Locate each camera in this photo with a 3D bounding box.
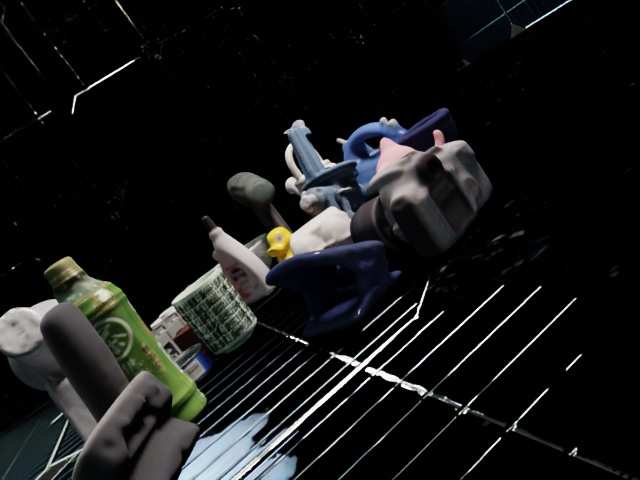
[{"bbox_3d":[0.101,-0.044,0.653,0.136,0.101,0.143,-26,13,48],"label":"camera"}]

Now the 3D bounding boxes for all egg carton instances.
[{"bbox_3d":[0.008,0.003,0.871,0.107,0.069,0.150,-36,8,1],"label":"egg carton"}]

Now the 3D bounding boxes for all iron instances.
[{"bbox_3d":[0.130,-0.188,1.188,0.119,0.141,0.257,-41,10,-29],"label":"iron"}]

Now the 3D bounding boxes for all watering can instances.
[{"bbox_3d":[-0.016,-0.140,1.328,0.172,0.194,0.101,-31,10,30],"label":"watering can"}]

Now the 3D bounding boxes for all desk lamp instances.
[{"bbox_3d":[-0.308,0.170,0.713,0.118,0.213,0.203,-38,9,-17],"label":"desk lamp"}]

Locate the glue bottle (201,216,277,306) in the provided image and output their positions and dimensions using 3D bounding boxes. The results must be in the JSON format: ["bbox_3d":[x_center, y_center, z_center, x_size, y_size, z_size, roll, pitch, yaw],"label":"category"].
[{"bbox_3d":[-0.150,0.030,0.994,0.078,0.173,0.037,-30,10,33],"label":"glue bottle"}]

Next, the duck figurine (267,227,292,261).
[{"bbox_3d":[-0.054,0.015,0.995,0.077,0.086,0.105,-30,10,35],"label":"duck figurine"}]

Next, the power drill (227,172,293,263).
[{"bbox_3d":[-0.117,-0.054,1.207,0.076,0.208,0.229,-38,9,-14],"label":"power drill"}]

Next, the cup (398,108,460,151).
[{"bbox_3d":[0.187,-0.148,0.905,0.091,0.095,0.118,-31,10,28],"label":"cup"}]

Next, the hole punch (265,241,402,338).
[{"bbox_3d":[0.012,0.037,0.596,0.108,0.091,0.101,-26,13,49],"label":"hole punch"}]

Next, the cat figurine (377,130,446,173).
[{"bbox_3d":[0.130,-0.096,0.766,0.128,0.118,0.067,-38,9,-16],"label":"cat figurine"}]

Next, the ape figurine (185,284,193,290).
[{"bbox_3d":[-0.200,0.115,1.002,0.077,0.092,0.076,-32,9,22],"label":"ape figurine"}]

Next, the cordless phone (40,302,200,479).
[{"bbox_3d":[-0.208,0.151,0.516,0.094,0.185,0.147,-35,9,6],"label":"cordless phone"}]

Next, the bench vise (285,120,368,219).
[{"bbox_3d":[0.006,-0.129,1.088,0.121,0.220,0.207,-34,9,12],"label":"bench vise"}]

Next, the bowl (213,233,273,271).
[{"bbox_3d":[-0.155,0.063,1.175,0.167,0.075,0.167,-35,9,6],"label":"bowl"}]
